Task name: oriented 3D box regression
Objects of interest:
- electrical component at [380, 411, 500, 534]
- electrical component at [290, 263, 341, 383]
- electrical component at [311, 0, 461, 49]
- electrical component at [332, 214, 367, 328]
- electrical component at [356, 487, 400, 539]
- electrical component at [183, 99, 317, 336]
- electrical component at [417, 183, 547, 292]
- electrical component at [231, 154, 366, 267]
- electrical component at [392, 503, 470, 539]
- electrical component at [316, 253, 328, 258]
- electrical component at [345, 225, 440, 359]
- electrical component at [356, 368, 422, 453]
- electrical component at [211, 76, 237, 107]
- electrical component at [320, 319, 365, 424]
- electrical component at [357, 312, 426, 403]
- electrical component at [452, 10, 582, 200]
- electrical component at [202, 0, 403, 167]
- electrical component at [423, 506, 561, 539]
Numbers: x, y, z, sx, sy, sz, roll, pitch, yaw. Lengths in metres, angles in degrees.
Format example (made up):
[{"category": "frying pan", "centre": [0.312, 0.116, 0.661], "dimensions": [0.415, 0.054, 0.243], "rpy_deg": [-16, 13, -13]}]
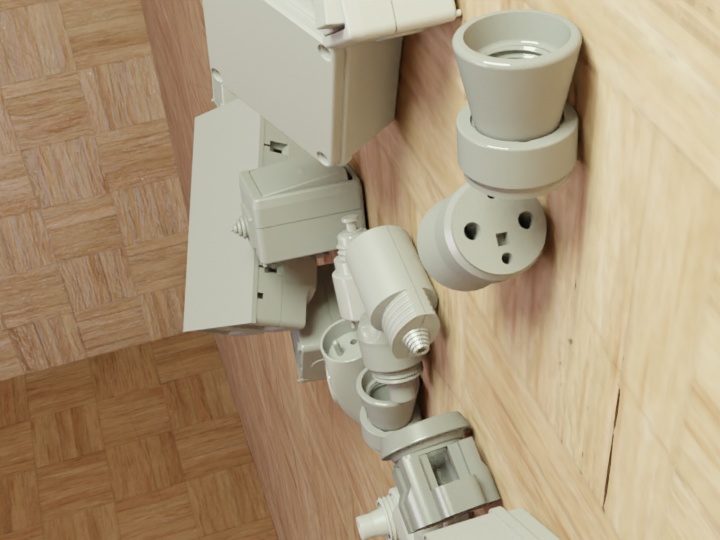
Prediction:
[{"category": "electrical component", "centre": [0.046, 0.120, 0.642], "dimensions": [0.078, 0.058, 0.057], "rpy_deg": [109, 142, -70]}, {"category": "electrical component", "centre": [-0.031, 0.039, 0.921], "dimensions": [0.061, 0.061, 0.096], "rpy_deg": [97, 163, -57]}, {"category": "electrical component", "centre": [0.001, -0.155, 0.499], "dimensions": [0.062, 0.061, 0.096], "rpy_deg": [-150, 47, -75]}, {"category": "electrical component", "centre": [0.000, 0.000, 0.755], "dimensions": [0.040, 0.040, 0.078], "rpy_deg": [-137, 34, -70]}, {"category": "electrical component", "centre": [0.029, 0.180, 0.787], "dimensions": [0.043, 0.062, 0.043], "rpy_deg": [165, 90, -79]}, {"category": "electrical component", "centre": [-0.089, -0.042, 0.891], "dimensions": [0.105, 0.060, 0.186], "rpy_deg": [-10, 75, 51]}, {"category": "electrical component", "centre": [0.052, -0.015, 0.466], "dimensions": [0.055, 0.045, 0.045], "rpy_deg": [148, 107, -78]}, {"category": "electrical component", "centre": [-0.049, -0.048, 0.793], "dimensions": [0.061, 0.096, 0.061], "rpy_deg": [-123, 24, -59]}, {"category": "electrical component", "centre": [0.054, 0.176, 0.710], "dimensions": [0.077, 0.043, 0.079], "rpy_deg": [-116, 16, -44]}, {"category": "electrical component", "centre": [-0.072, -0.043, 1.000], "dimensions": [0.062, 0.061, 0.096], "rpy_deg": [-137, 34, -70]}, {"category": "electrical component", "centre": [0.024, 0.017, 0.653], "dimensions": [0.043, 0.043, 0.081], "rpy_deg": [90, 162, -52]}, {"category": "electrical component", "centre": [0.021, 0.098, 0.765], "dimensions": [0.045, 0.045, 0.055], "rpy_deg": [-117, 16, -48]}, {"category": "electrical component", "centre": [-0.105, -0.196, 0.988], "dimensions": [0.061, 0.061, 0.096], "rpy_deg": [-129, 35, -64]}, {"category": "electrical component", "centre": [0.001, 0.063, 0.813], "dimensions": [0.079, 0.044, 0.077], "rpy_deg": [-91, -14, -46]}, {"category": "electrical component", "centre": [0.023, 0.057, 0.709], "dimensions": [0.043, 0.043, 0.062], "rpy_deg": [-132, 27, -67]}, {"category": "electrical component", "centre": [0.057, -0.059, 0.388], "dimensions": [0.045, 0.045, 0.055], "rpy_deg": [-118, 17, -51]}, {"category": "electrical component", "centre": [-0.033, -0.130, 0.606], "dimensions": [0.109, 0.056, 0.108], "rpy_deg": [39, 155, 19]}, {"category": "electrical component", "centre": [0.080, 0.174, 0.540], "dimensions": [0.113, 0.057, 0.078], "rpy_deg": [-157, 53, -76]}]
